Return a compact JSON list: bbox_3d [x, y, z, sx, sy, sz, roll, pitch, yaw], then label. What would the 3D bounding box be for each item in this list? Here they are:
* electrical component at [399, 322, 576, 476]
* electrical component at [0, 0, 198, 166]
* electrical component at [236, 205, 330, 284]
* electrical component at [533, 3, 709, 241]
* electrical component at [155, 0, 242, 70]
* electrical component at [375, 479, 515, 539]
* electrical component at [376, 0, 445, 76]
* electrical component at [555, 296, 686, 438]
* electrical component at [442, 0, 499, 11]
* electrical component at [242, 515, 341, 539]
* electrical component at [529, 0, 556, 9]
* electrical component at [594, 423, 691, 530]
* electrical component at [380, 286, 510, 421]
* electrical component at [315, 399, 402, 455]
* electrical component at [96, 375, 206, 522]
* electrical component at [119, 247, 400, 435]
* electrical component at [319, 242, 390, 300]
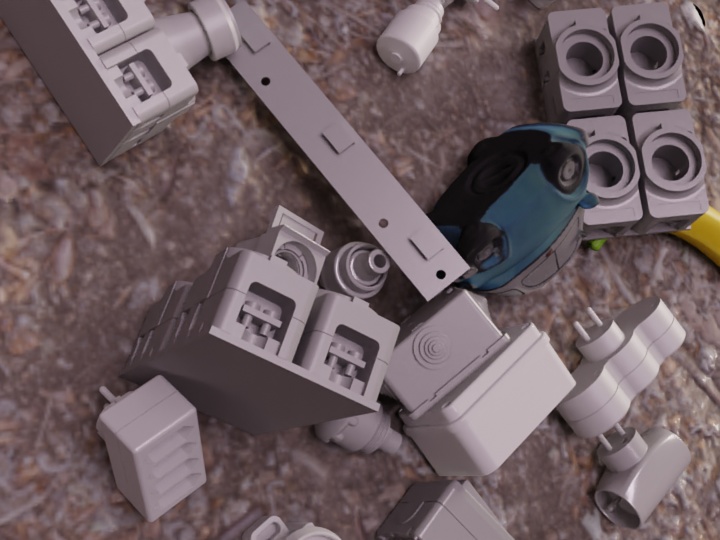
[{"bbox_3d":[0.094,0.095,0.801,0.113,0.078,0.057,-40,100,-29],"label":"electrical component"},{"bbox_3d":[-0.178,-0.158,0.713,0.062,0.089,0.150,-36,95,-29],"label":"electrical component"},{"bbox_3d":[-0.061,0.002,0.750,0.042,0.064,0.081,31,65,-30],"label":"electrical component"},{"bbox_3d":[0.217,-0.125,0.898,0.105,0.060,0.186,-6,76,-4],"label":"electrical component"},{"bbox_3d":[-0.118,-0.166,0.764,0.055,0.045,0.045,-27,91,-12],"label":"electrical component"},{"bbox_3d":[0.072,0.199,0.774,0.096,0.062,0.061,47,62,-10],"label":"electrical component"},{"bbox_3d":[0.045,-0.193,0.865,0.040,0.040,0.078,40,63,-14],"label":"electrical component"},{"bbox_3d":[0.202,0.065,0.878,0.138,0.052,0.073,-43,99,-28],"label":"electrical component"},{"bbox_3d":[0.090,-0.247,0.896,0.077,0.047,0.065,34,65,-16],"label":"electrical component"},{"bbox_3d":[-0.039,0.201,0.719,0.058,0.057,0.078,-38,97,-29],"label":"electrical component"},{"bbox_3d":[0.146,-0.276,0.931,0.089,0.050,0.055,38,64,-14],"label":"electrical component"},{"bbox_3d":[0.219,0.154,0.870,0.077,0.044,0.079,-41,98,-29],"label":"electrical component"},{"bbox_3d":[0.051,0.056,0.769,0.100,0.100,0.048,-40,93,-3],"label":"electrical component"},{"bbox_3d":[0.002,0.111,0.770,0.062,0.048,0.048,35,65,-23],"label":"electrical component"},{"bbox_3d":[-0.142,0.103,0.685,0.047,0.083,0.076,-35,57,-29],"label":"electrical component"},{"bbox_3d":[-0.067,0.048,0.667,0.105,0.186,0.060,27,67,-19],"label":"electrical component"},{"bbox_3d":[0.000,0.000,0.783,0.043,0.062,0.043,7,75,-26],"label":"electrical component"}]
